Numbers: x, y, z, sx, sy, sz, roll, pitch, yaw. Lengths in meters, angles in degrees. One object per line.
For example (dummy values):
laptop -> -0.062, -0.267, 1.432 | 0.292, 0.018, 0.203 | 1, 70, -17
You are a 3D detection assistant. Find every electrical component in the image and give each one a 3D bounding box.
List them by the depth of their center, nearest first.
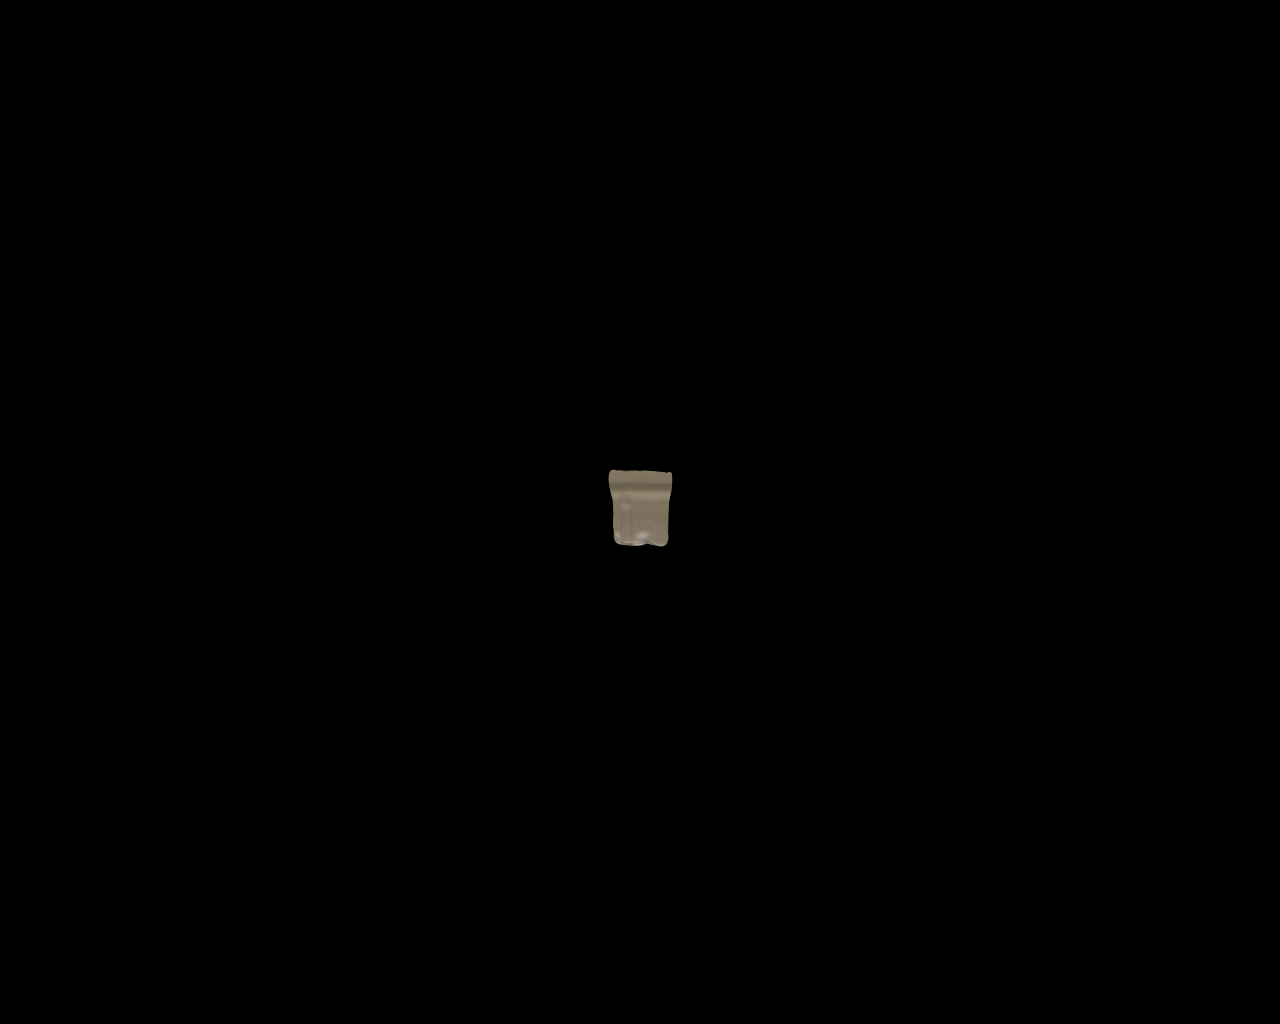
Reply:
electrical component -> 0.001, -0.003, 0.650 | 0.040, 0.046, 0.040 | 0, 0, 0
